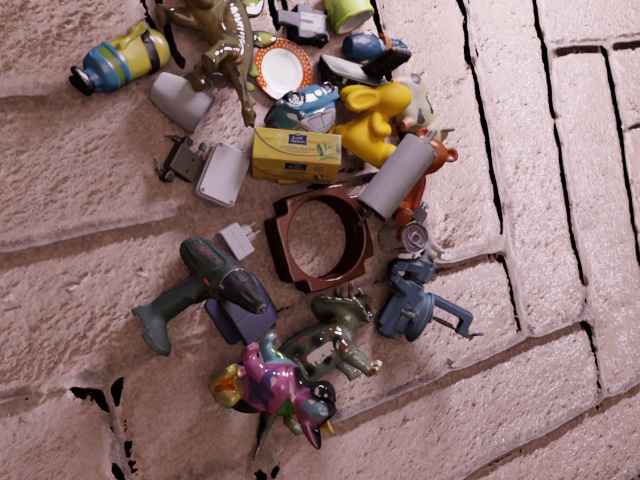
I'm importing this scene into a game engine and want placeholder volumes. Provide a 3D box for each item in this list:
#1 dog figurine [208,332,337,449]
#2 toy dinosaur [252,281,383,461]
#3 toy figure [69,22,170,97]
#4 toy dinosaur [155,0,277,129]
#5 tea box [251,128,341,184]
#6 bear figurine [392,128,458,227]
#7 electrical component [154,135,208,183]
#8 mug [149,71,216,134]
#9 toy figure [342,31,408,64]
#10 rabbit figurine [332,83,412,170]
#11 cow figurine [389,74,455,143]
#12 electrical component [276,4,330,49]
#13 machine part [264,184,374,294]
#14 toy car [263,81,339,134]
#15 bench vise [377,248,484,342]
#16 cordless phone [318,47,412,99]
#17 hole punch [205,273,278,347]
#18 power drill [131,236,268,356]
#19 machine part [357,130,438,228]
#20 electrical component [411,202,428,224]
[{"bbox_3d":[-0.074,0.291,0.974,0.191,0.108,0.219,-46,75,14],"label":"dog figurine"},{"bbox_3d":[-0.023,0.246,1.084,0.405,0.131,0.192,-37,87,-13],"label":"toy dinosaur"},{"bbox_3d":[-0.352,-0.315,0.957,0.180,0.082,0.089,-47,127,-26],"label":"toy figure"},{"bbox_3d":[-0.200,-0.431,0.999,0.198,0.105,0.471,-23,93,-45],"label":"toy dinosaur"},{"bbox_3d":[-0.048,-0.164,1.056,0.170,0.098,0.068,4,74,-5],"label":"tea box"},{"bbox_3d":[0.201,-0.140,1.154,0.120,0.132,0.196,42,106,-1],"label":"bear figurine"},{"bbox_3d":[-0.265,-0.152,1.015,0.078,0.045,0.102,29,78,-49],"label":"electrical component"},{"bbox_3d":[-0.255,-0.271,1.002,0.107,0.081,0.109,30,78,-14],"label":"mug"},{"bbox_3d":[0.124,-0.428,1.192,0.154,0.064,0.058,-9,55,-29],"label":"toy figure"},{"bbox_3d":[0.110,-0.257,1.117,0.162,0.122,0.173,33,108,-21],"label":"rabbit figurine"},{"bbox_3d":[0.225,-0.283,1.225,0.127,0.085,0.194,-22,97,-18],"label":"cow figurine"},{"bbox_3d":[-0.040,-0.446,1.121,0.119,0.048,0.074,-5,90,-24],"label":"electrical component"},{"bbox_3d":[-0.002,-0.003,1.109,0.201,0.087,0.200,-18,96,-23],"label":"machine part"},{"bbox_3d":[-0.026,-0.247,1.086,0.162,0.109,0.103,-26,89,-29],"label":"toy car"},{"bbox_3d":[0.245,0.140,1.191,0.241,0.129,0.223,27,85,-4],"label":"bench vise"},{"bbox_3d":[0.089,-0.356,1.102,0.146,0.184,0.088,9,82,-25],"label":"cordless phone"},{"bbox_3d":[-0.144,0.136,1.041,0.116,0.092,0.142,-36,100,-25],"label":"hole punch"},{"bbox_3d":[-0.221,0.107,0.950,0.207,0.232,0.085,-44,143,0],"label":"power drill"},{"bbox_3d":[0.153,-0.123,1.072,0.079,0.079,0.243,37,90,-20],"label":"machine part"},{"bbox_3d":[0.215,-0.065,1.238,0.063,0.021,0.094,44,57,-11],"label":"electrical component"}]
